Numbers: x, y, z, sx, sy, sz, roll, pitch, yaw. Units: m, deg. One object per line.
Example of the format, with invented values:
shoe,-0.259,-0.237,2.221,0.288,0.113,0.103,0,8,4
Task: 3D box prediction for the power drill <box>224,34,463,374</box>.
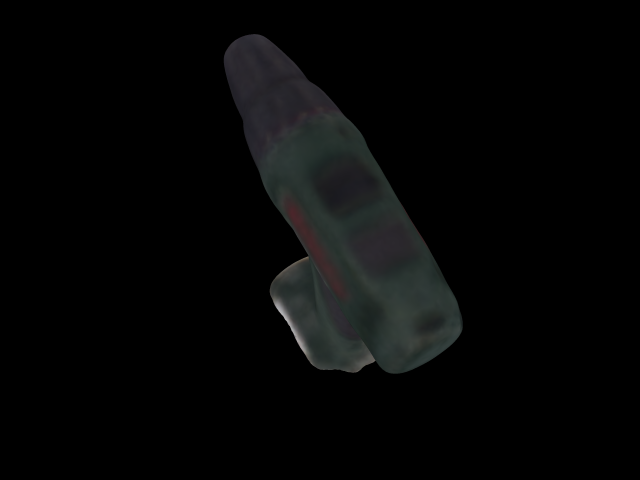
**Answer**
power drill,0.004,0.001,0.400,0.076,0.208,0.229,-28,62,-16
